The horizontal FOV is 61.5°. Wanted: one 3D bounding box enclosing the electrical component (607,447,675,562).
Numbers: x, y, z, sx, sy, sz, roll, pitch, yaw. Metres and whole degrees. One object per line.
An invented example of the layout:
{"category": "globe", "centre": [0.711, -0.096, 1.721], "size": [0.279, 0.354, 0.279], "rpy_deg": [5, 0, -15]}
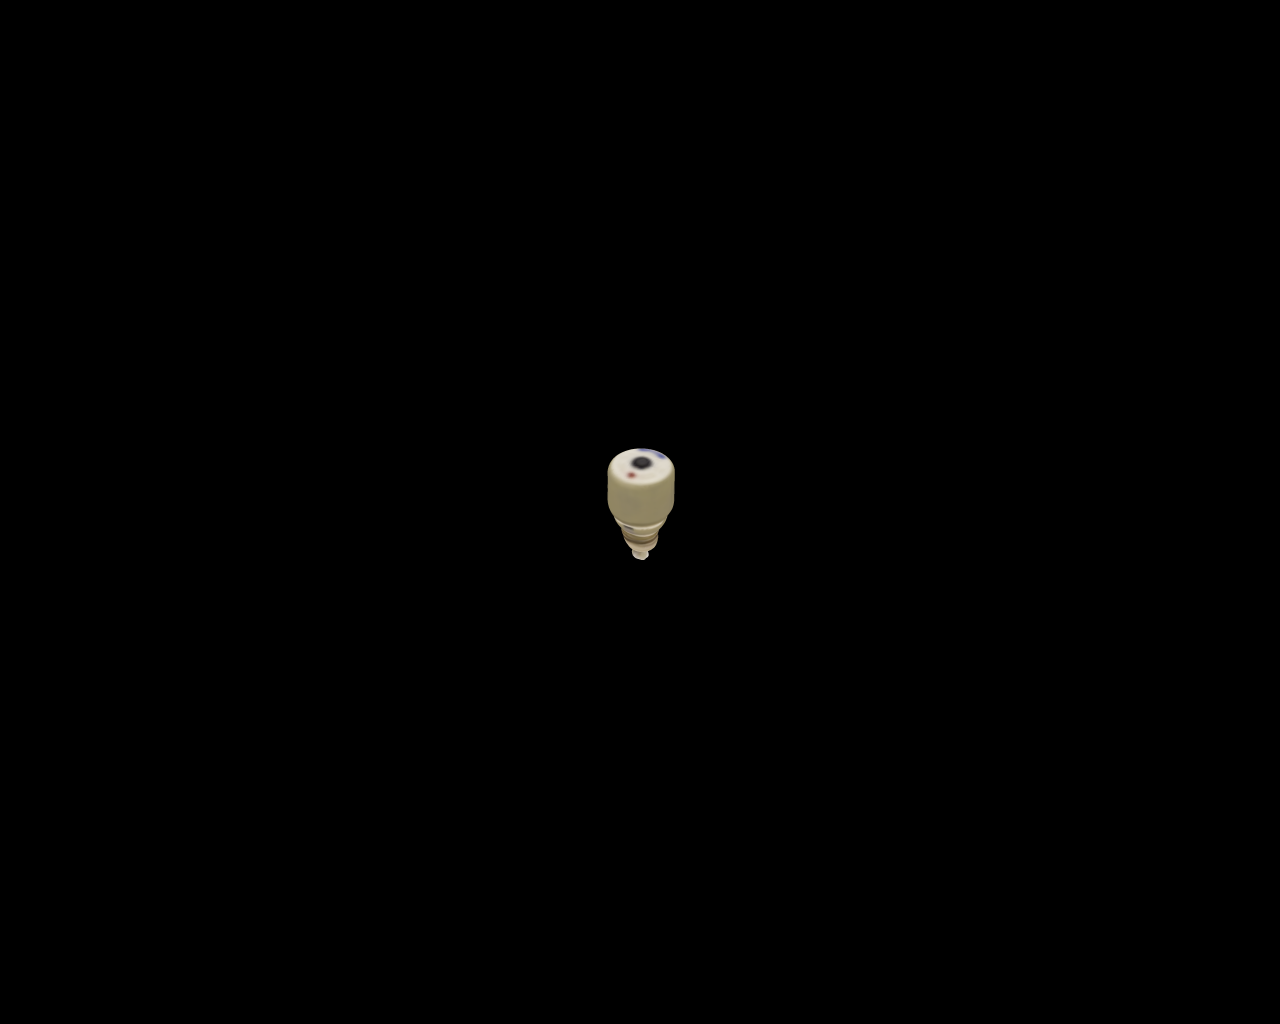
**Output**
{"category": "electrical component", "centre": [0.001, -0.003, 0.650], "size": [0.040, 0.078, 0.040], "rpy_deg": [0, 40, 0]}
